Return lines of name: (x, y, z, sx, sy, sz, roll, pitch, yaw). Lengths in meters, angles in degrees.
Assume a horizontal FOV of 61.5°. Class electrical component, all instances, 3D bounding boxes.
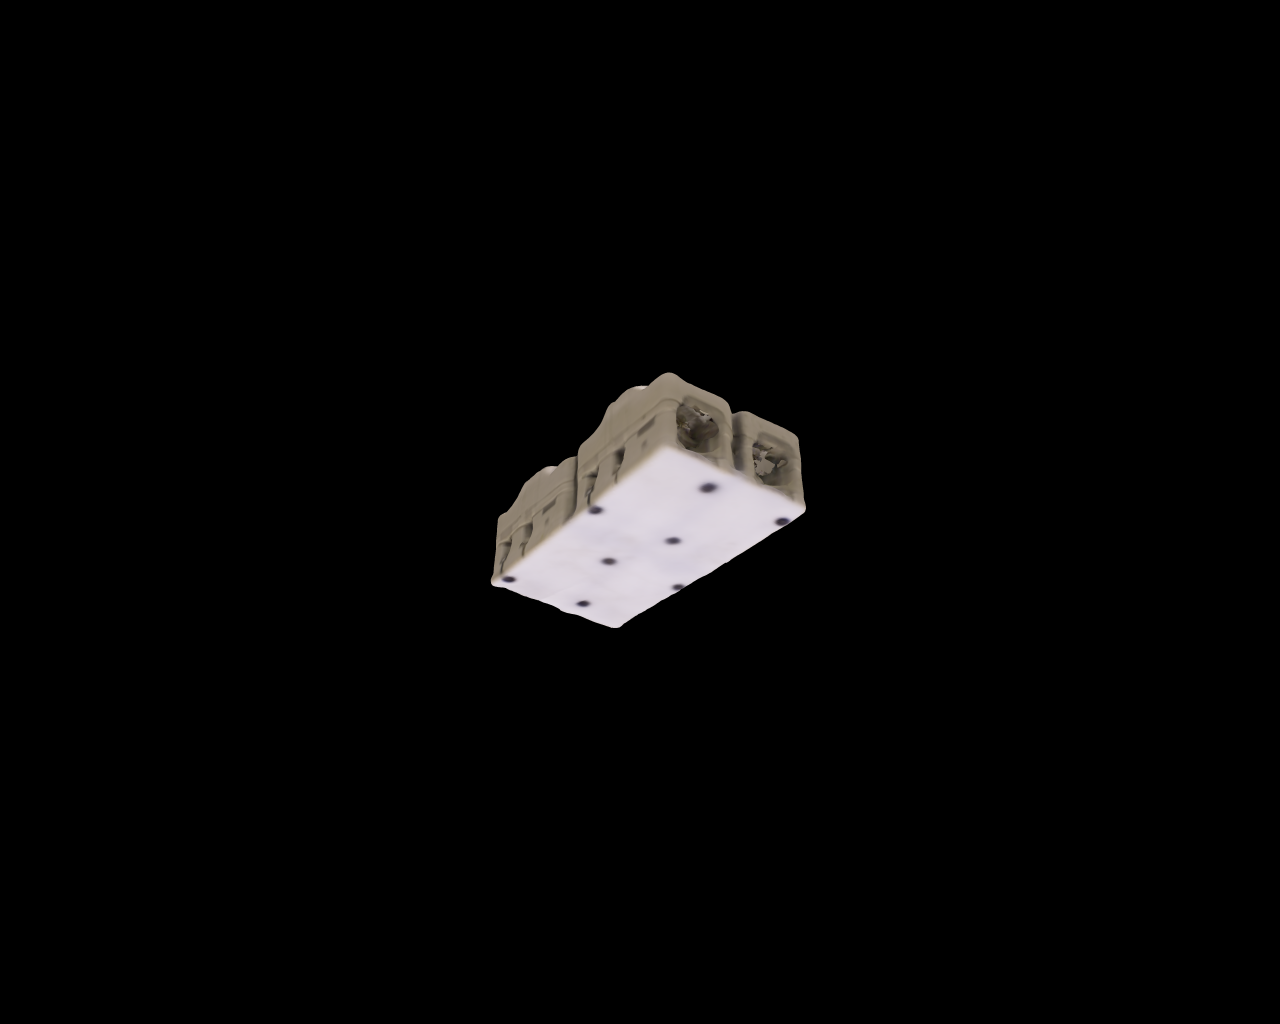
electrical component: (0.001, -0.003, 0.650, 0.105, 0.060, 0.186, 22, -39, -30)
